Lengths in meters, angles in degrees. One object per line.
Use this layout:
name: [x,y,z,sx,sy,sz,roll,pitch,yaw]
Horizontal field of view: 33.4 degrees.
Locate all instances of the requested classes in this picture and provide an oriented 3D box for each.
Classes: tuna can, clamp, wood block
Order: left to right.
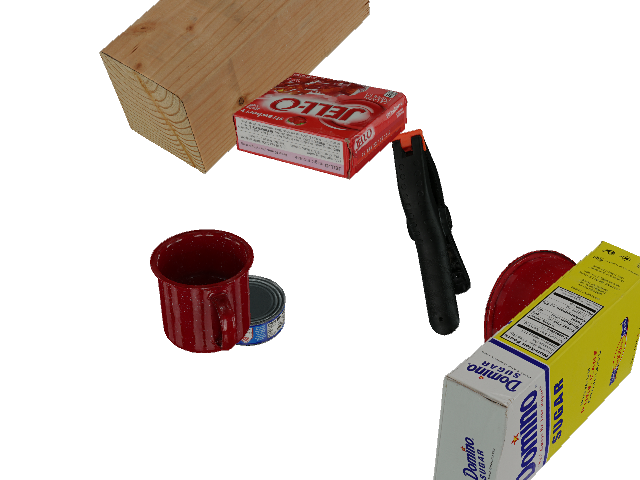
wood block: [-0.061,-0.165,0.849,0.090,0.206,0.091,32,-25,27]
tuna can: [-0.081,0.078,1.186,0.086,0.034,0.086,1,37,-1]
clamp: [0.094,-0.006,0.910,0.039,0.171,0.120,-17,20,12]

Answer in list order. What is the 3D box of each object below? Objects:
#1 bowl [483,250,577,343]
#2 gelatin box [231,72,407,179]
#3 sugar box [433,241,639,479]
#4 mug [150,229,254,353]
bowl: [0.242,0.090,1.070,0.161,0.162,0.055,0,-1,-32]
gelatin box: [0.000,-0.077,0.687,0.089,0.030,0.073,16,38,29]
sugar box: [0.136,0.080,0.634,0.048,0.093,0.175,24,41,30]
mug: [-0.100,0.054,0.967,0.093,0.081,0.117,-16,37,-21]
